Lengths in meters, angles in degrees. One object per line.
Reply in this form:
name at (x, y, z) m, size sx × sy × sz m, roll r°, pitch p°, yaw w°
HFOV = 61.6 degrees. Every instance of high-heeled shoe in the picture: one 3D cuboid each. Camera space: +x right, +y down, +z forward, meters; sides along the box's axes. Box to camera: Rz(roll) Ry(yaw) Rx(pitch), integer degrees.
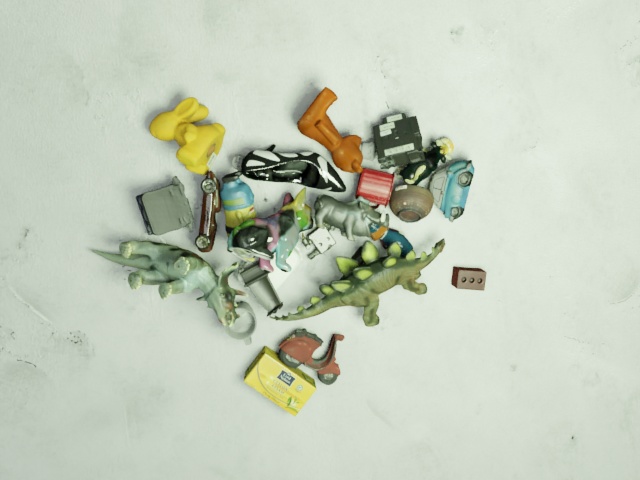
high-heeled shoe at (-0.064, -0.153, 1.300) m, size 0.249 × 0.145 × 0.086 m, roll 28°, pitch 137°, yaw 5°

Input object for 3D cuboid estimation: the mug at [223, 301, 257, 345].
mug at (-0.194, 0.205, 1.358) m, size 0.081 × 0.107 × 0.109 m, roll -24°, pitch 104°, yaw 0°

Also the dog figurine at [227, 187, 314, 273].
dog figurine at (-0.106, -0.039, 1.279) m, size 0.191 × 0.108 × 0.219 m, roll 32°, pitch 63°, yaw -28°

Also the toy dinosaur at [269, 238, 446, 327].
toy dinosaur at (0.107, 0.112, 1.335) m, size 0.471 × 0.105 × 0.198 m, roll -31°, pitch 128°, yaw 0°

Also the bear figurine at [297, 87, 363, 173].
bear figurine at (0.045, -0.256, 1.305) m, size 0.196 × 0.120 × 0.132 m, roll 36°, pitch 91°, yaw -7°

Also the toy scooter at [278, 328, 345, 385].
toy scooter at (-0.010, 0.286, 1.403) m, size 0.184 × 0.075 × 0.135 m, roll 30°, pitch 95°, yaw -12°

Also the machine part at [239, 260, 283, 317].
machine part at (-0.138, 0.118, 1.324) m, size 0.084 × 0.039 × 0.138 m, roll -27°, pitch 98°, yaw -6°

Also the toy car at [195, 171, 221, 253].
toy car at (-0.272, -0.068, 1.322) m, size 0.053 × 0.089 × 0.202 m, roll 8°, pitch 96°, yaw -3°

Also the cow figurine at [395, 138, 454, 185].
cow figurine at (0.271, -0.199, 1.348) m, size 0.167 × 0.098 × 0.068 m, roll -41°, pitch 93°, yaw 2°

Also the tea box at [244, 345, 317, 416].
tea box at (-0.105, 0.369, 1.410) m, size 0.169 × 0.068 × 0.098 m, roll 35°, pitch 94°, yaw -8°

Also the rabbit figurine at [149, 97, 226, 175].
rabbit figurine at (-0.324, -0.259, 1.281) m, size 0.173 × 0.122 × 0.162 m, roll 25°, pitch 93°, yaw 11°

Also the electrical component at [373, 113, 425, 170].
electrical component at (0.193, -0.247, 1.323) m, size 0.115 × 0.058 × 0.134 m, roll -9°, pitch 62°, yaw 13°

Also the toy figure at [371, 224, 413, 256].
toy figure at (0.169, -0.010, 1.385) m, size 0.154 × 0.064 × 0.058 m, roll 39°, pitch 132°, yaw -5°

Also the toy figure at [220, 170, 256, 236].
toy figure at (-0.201, -0.077, 1.326) m, size 0.089 × 0.082 × 0.180 m, roll 0°, pitch 113°, yaw 38°

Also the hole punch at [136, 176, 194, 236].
hole punch at (-0.384, -0.074, 1.322) m, size 0.116 × 0.092 × 0.142 m, roll -21°, pitch 98°, yaw -32°

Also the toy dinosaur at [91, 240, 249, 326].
toy dinosaur at (-0.349, 0.068, 1.300) m, size 0.405 × 0.192 × 0.131 m, roll 22°, pitch 98°, yaw 28°

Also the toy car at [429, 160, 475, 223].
toy car at (0.331, -0.132, 1.368) m, size 0.103 × 0.109 × 0.161 m, roll 17°, pitch 109°, yaw 15°

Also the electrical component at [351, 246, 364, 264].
electrical component at (0.104, 0.042, 1.383) m, size 0.021 × 0.063 × 0.094 m, roll 38°, pitch 94°, yaw -9°

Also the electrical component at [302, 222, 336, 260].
electrical component at (-0.001, -0.004, 1.377) m, size 0.102 × 0.045 × 0.078 m, roll -31°, pitch 98°, yaw 0°

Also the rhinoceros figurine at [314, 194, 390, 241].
rhinoceros figurine at (0.075, -0.057, 1.316) m, size 0.190 × 0.073 × 0.112 m, roll 15°, pitch 94°, yaw -5°
